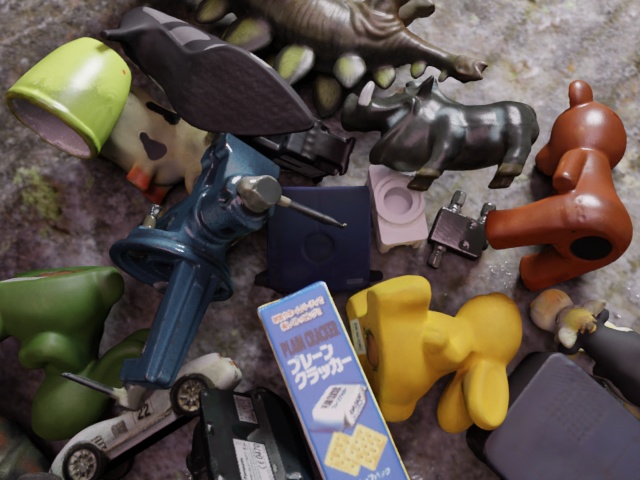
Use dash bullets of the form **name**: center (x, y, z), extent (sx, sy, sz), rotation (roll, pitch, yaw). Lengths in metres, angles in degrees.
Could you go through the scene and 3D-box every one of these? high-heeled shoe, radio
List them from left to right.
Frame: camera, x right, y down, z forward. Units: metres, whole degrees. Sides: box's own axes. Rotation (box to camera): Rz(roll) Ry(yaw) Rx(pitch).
- **high-heeled shoe**: center (-0.108, -0.172, 0.559), extent (0.249, 0.145, 0.086), rotation (28, 111, 3)
- **radio**: center (0.265, 0.229, 0.515), extent (0.230, 0.073, 0.131), rotation (43, 83, 11)

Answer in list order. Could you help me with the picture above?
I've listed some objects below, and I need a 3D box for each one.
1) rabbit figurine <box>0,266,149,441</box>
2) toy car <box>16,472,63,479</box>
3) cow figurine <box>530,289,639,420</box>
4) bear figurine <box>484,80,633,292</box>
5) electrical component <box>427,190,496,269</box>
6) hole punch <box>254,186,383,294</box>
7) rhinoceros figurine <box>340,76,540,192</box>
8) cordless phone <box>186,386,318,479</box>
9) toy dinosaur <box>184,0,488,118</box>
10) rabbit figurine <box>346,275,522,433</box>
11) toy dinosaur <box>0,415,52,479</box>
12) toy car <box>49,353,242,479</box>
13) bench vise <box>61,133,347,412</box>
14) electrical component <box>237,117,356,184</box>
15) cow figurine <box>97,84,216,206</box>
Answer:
- **rabbit figurine**: center (-0.247, 0.114, 0.548), extent (0.159, 0.121, 0.170), rotation (-5, 96, -7)
- **toy car**: center (-0.190, 0.271, 0.469), extent (0.053, 0.202, 0.089), rotation (-35, 36, 29)
- **cow figurine**: center (0.287, 0.112, 0.527), extent (0.167, 0.098, 0.068), rotation (38, 88, 8)
- **bear figurine**: center (0.257, -0.062, 0.569), extent (0.132, 0.120, 0.196), rotation (-22, 42, 37)
- **electrical component**: center (0.155, -0.006, 0.593), extent (0.063, 0.021, 0.094), rotation (24, 79, 6)
- **hole punch**: center (-0.001, -0.002, 0.565), extent (0.142, 0.092, 0.115), rotation (-1, 81, -3)
- **rhinoceros figurine**: center (0.114, -0.106, 0.523), extent (0.190, 0.073, 0.112), rotation (7, 87, 11)
- **cordless phone**: center (-0.080, 0.235, 0.465), extent (0.089, 0.147, 0.184), rotation (13, 109, -24)
- **toy dinosaur**: center (-0.034, -0.265, 0.615), extent (0.472, 0.105, 0.198), rotation (31, 84, 19)
- **rabbit figurine**: center (0.129, 0.104, 0.526), extent (0.173, 0.122, 0.162), rotation (-9, 70, -20)
- **toy dinosaur**: center (-0.322, 0.217, 0.489), extent (0.131, 0.404, 0.192), rotation (-19, 32, 22)
- **toy car**: center (-0.169, 0.180, 0.532), extent (0.202, 0.073, 0.056), rotation (-32, 71, -5)
- **bench vise**: center (-0.116, 0.032, 0.479), extent (0.224, 0.128, 0.240), rotation (-8, 55, 41)
- **electrical component**: center (-0.032, -0.103, 0.571), extent (0.119, 0.075, 0.047), rotation (21, 78, -22)
- **cow figurine**: center (-0.165, -0.106, 0.595), extent (0.195, 0.085, 0.127), rotation (35, 82, 13)
